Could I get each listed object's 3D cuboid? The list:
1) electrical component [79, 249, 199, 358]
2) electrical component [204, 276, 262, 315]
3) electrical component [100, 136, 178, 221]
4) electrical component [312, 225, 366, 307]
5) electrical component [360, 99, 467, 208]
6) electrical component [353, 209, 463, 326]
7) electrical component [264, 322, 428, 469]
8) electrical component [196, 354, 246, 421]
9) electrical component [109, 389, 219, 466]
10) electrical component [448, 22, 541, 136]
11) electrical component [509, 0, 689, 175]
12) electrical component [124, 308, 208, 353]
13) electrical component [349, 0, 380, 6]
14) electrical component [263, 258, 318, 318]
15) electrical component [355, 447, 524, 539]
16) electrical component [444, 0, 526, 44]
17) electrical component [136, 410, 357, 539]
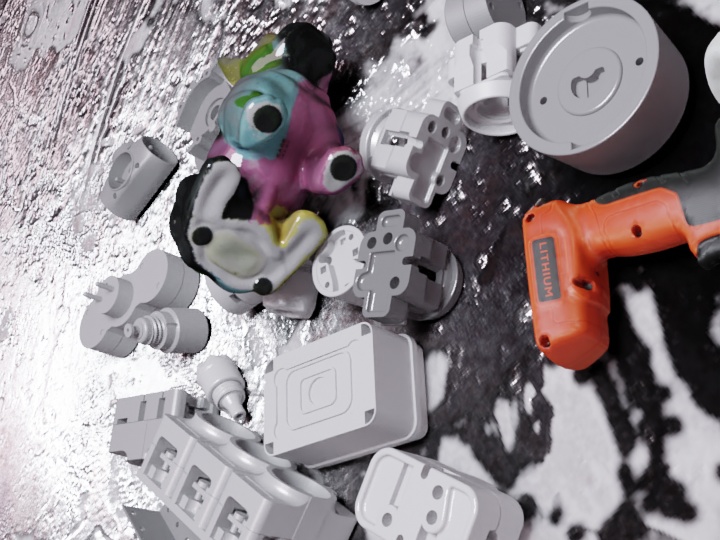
[{"bbox_3d":[-0.221,0.028,1.002,0.138,0.074,0.052,-36,50,29],"label":"electrical component"},{"bbox_3d":[-0.094,0.003,0.899,0.047,0.055,0.055,-29,54,29],"label":"electrical component"},{"bbox_3d":[-0.229,-0.103,1.090,0.077,0.044,0.079,-49,44,19],"label":"electrical component"},{"bbox_3d":[0.000,0.000,0.808,0.055,0.047,0.055,-21,59,39],"label":"electrical component"},{"bbox_3d":[0.037,-0.090,0.803,0.057,0.058,0.078,19,86,45],"label":"electrical component"},{"bbox_3d":[0.036,0.004,0.763,0.058,0.057,0.078,-5,69,44],"label":"electrical component"},{"bbox_3d":[-0.011,0.092,0.771,0.113,0.057,0.078,-24,57,37],"label":"electrical component"},{"bbox_3d":[-0.111,0.099,0.887,0.035,0.035,0.061,-51,47,17],"label":"electrical component"},{"bbox_3d":[-0.168,0.138,0.916,0.089,0.050,0.055,-14,63,41],"label":"electrical component"},{"bbox_3d":[0.098,-0.132,0.760,0.078,0.058,0.057,-19,57,39],"label":"electrical component"},{"bbox_3d":[0.157,-0.113,0.688,0.108,0.060,0.108,-21,59,39],"label":"electrical component"},{"bbox_3d":[-0.169,0.053,0.940,0.040,0.078,0.040,-3,85,45],"label":"electrical component"},{"bbox_3d":[-0.005,-0.256,0.929,0.045,0.045,0.055,-58,43,10],"label":"electrical component"},{"bbox_3d":[-0.053,0.005,0.863,0.043,0.043,0.062,-5,67,44],"label":"electrical component"},{"bbox_3d":[0.052,0.154,0.678,0.095,0.059,0.053,18,86,48],"label":"electrical component"},{"bbox_3d":[0.108,-0.231,0.797,0.074,0.052,0.138,-15,62,40],"label":"electrical component"},{"bbox_3d":[-0.084,0.162,0.790,0.150,0.089,0.061,26,92,48],"label":"electrical component"}]
